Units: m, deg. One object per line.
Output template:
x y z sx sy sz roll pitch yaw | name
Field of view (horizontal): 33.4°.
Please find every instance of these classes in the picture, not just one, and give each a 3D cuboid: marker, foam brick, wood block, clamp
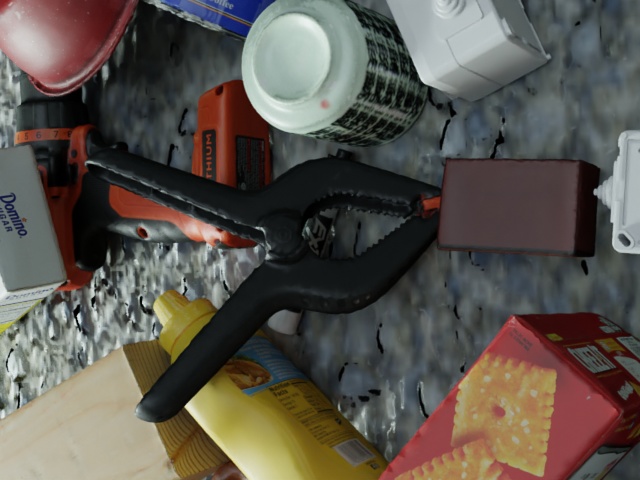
-0.004 0.001 0.668 0.020 0.020 0.121 24 99 25 | marker
0.111 -0.018 0.592 0.078 0.052 0.051 3 90 26 | foam brick
-0.162 0.149 0.706 0.206 0.090 0.090 -31 77 23 | wood block
-0.024 0.014 0.610 0.210 0.036 0.164 -6 71 -5 | clamp

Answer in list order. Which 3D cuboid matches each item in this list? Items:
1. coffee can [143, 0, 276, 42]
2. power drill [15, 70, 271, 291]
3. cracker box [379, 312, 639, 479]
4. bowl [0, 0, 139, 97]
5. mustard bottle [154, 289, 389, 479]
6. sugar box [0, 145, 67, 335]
-0.042 -0.195 0.644 0.103 0.102 0.140 27 101 24 | coffee can
-0.124 -0.059 0.710 0.188 0.057 0.184 -3 92 30 | power drill
0.079 0.134 0.544 0.072 0.164 0.214 44 107 22 | cracker box
-0.168 -0.173 0.659 0.162 0.055 0.162 -17 67 46 | bowl
-0.035 0.100 0.639 0.192 0.096 0.058 45 110 20 | mustard bottle
-0.225 0.010 0.719 0.176 0.048 0.093 -32 72 58 | sugar box
